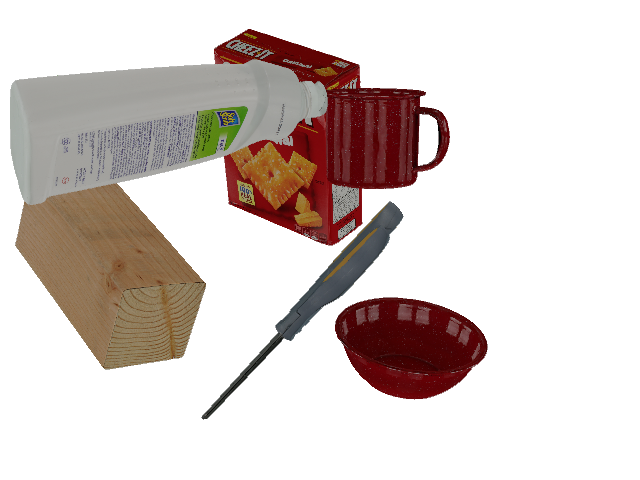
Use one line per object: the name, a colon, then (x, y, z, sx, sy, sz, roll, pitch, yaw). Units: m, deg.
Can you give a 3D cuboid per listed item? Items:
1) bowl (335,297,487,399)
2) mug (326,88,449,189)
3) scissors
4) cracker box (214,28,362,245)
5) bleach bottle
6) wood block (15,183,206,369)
bowl: (0.093, 0.121, 1.131, 0.162, 0.055, 0.162, 5, 24, -3)
mug: (0.057, -0.090, 0.937, 0.117, 0.081, 0.093, 5, 12, 22)
scissors: (-0.014, 0.053, 0.713, 0.016, 0.202, 0.096, 42, -1, -3)
cracker box: (-0.037, -0.116, 1.230, 0.164, 0.214, 0.072, 24, 44, 31)
bleach bottle: (-0.116, -0.094, 0.854, 0.250, 0.068, 0.103, -10, -31, -22)
wood block: (-0.209, 0.022, 1.038, 0.090, 0.091, 0.206, -4, 35, -40)
